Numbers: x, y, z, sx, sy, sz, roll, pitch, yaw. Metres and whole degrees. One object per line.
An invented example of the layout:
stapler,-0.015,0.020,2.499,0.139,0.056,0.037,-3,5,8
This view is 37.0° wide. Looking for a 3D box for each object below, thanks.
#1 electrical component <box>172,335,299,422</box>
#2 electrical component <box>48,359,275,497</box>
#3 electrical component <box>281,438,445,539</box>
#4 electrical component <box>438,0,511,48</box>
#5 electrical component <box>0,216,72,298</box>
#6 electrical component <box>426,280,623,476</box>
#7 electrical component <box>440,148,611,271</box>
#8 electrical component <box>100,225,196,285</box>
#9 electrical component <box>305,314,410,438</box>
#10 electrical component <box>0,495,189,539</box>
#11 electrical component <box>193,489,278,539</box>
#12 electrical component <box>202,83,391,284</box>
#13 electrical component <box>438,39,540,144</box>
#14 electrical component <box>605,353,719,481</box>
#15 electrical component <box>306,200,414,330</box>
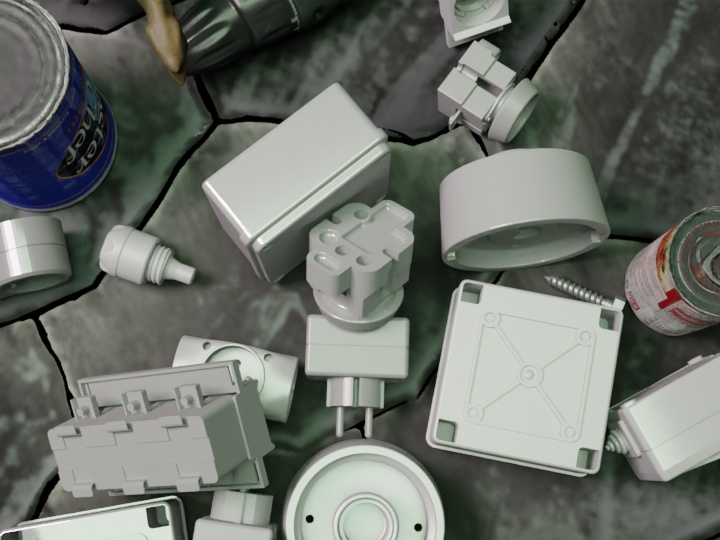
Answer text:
electrical component,-0.085,0.088,0.697,0.077,0.044,0.079,11,80,1
electrical component,-0.123,0.102,0.652,0.121,0.063,0.078,-9,99,28
electrical component,0.003,0.160,0.678,0.108,0.060,0.108,0,80,-1
electrical component,0.071,-0.199,0.739,0.042,0.081,0.063,-20,52,-6
electrical component,-0.265,-0.015,0.707,0.138,0.052,0.073,-14,80,-4
electrical component,0.106,0.070,0.698,0.109,0.056,0.108,11,80,3
electrical component,0.103,-0.043,0.697,0.108,0.108,0.060,-6,74,-3
electrical component,-0.140,-0.006,0.718,0.061,0.035,0.035,20,80,0
electrical component,-0.003,0.071,0.701,0.066,0.047,0.076,2,80,-1
electrical component,-0.159,0.204,0.668,0.109,0.056,0.108,-9,81,-3
electrical component,-0.076,0.158,0.674,0.047,0.065,0.076,8,80,0
electrical component,-0.038,-0.052,0.692,0.109,0.108,0.056,-38,80,-8
electrical component,0.089,-0.119,0.739,0.055,0.048,0.066,35,81,12
electrical component,0.205,0.101,0.694,0.096,0.061,0.061,-28,82,-6
electrical component,0.000,0.000,0.673,0.058,0.057,0.078,32,50,27
